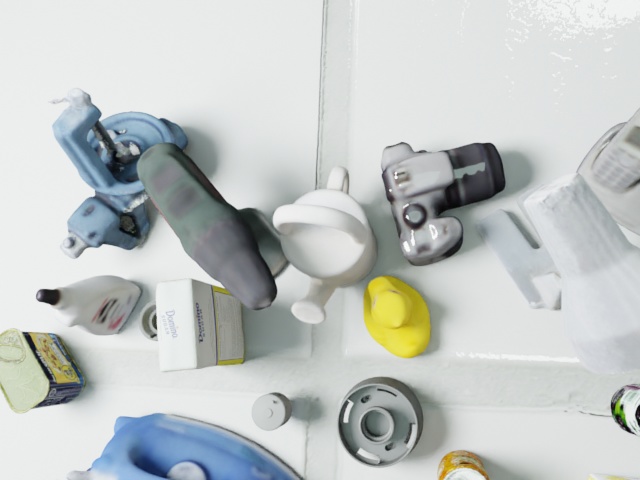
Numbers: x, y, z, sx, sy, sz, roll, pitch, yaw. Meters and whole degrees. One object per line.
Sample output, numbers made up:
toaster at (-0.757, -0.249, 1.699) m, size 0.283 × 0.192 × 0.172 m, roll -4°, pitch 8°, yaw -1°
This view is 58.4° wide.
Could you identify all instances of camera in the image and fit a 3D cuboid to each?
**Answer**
camera at (0.148, -0.056, 0.671) m, size 0.136 × 0.101 × 0.143 m, roll -15°, pitch 77°, yaw 7°

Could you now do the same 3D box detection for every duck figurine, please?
duck figurine at (0.087, 0.087, 0.663) m, size 0.077 × 0.086 × 0.104 m, roll -28°, pitch 76°, yaw 4°

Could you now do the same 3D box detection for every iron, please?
iron at (-0.141, 0.275, 0.640) m, size 0.258 × 0.141 × 0.119 m, roll 8°, pitch 81°, yaw 11°

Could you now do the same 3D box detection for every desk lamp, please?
desk lamp at (0.257, 0.025, 0.578) m, size 0.118 × 0.214 × 0.203 m, roll -33°, pitch 76°, yaw 3°

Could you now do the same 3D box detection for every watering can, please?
watering can at (0.008, 0.003, 0.636) m, size 0.101 × 0.194 × 0.173 m, roll -13°, pitch 78°, yaw 8°

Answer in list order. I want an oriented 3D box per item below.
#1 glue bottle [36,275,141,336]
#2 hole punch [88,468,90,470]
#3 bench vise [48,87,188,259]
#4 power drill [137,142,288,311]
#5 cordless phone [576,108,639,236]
glue bottle at (-0.281, 0.075, 0.685) m, size 0.037 × 0.173 × 0.078 m, roll 26°, pitch 85°, yaw 14°
hole punch at (-0.296, 0.347, 0.680) m, size 0.101 × 0.091 × 0.108 m, roll -44°, pitch 75°, yaw 0°
bench vise at (-0.250, -0.075, 0.683) m, size 0.121 × 0.220 × 0.207 m, roll 10°, pitch 82°, yaw 12°
power drill at (-0.104, -0.005, 0.650) m, size 0.075 × 0.208 × 0.229 m, roll -43°, pitch 75°, yaw 0°
cordless phone at (0.359, -0.072, 0.592) m, size 0.147 × 0.185 × 0.094 m, roll 34°, pitch 87°, yaw 14°
